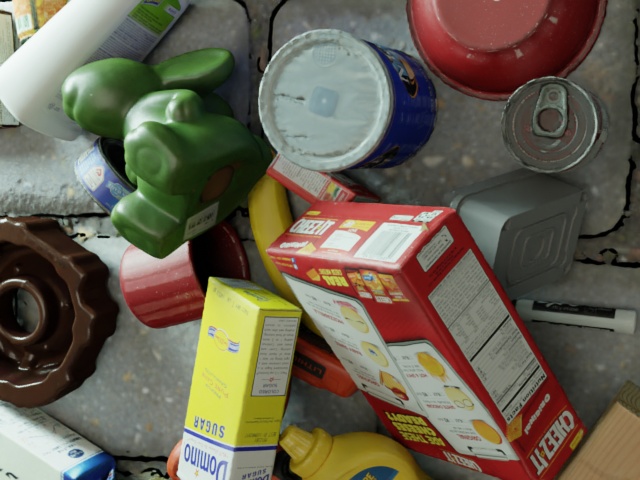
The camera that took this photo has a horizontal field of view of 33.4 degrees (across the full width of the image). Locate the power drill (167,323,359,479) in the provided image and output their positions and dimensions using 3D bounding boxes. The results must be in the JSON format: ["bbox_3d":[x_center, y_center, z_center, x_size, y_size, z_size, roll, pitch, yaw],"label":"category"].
[{"bbox_3d":[-0.025,0.174,0.919,0.184,0.057,0.188,28,103,14],"label":"power drill"}]

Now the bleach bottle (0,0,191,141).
[{"bbox_3d":[-0.167,-0.196,0.929,0.251,0.102,0.068,-42,75,10],"label":"bleach bottle"}]

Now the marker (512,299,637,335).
[{"bbox_3d":[0.189,0.059,0.850,0.121,0.020,0.020,6,96,20],"label":"marker"}]

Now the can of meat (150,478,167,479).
[{"bbox_3d":[-0.131,0.274,0.949,0.102,0.057,0.084,37,141,14],"label":"can of meat"}]

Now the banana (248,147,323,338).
[{"bbox_3d":[-0.017,0.015,0.912,0.070,0.037,0.198,-38,77,23],"label":"banana"}]

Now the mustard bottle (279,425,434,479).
[{"bbox_3d":[0.046,0.210,0.857,0.191,0.058,0.096,39,107,-12],"label":"mustard bottle"}]

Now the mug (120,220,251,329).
[{"bbox_3d":[-0.119,0.020,0.931,0.082,0.093,0.117,-16,58,26],"label":"mug"}]

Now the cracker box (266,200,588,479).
[{"bbox_3d":[0.077,0.072,0.780,0.164,0.072,0.213,5,135,56],"label":"cracker box"}]

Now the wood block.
[{"bbox_3d":[0.209,0.223,0.819,0.091,0.090,0.206,37,106,15],"label":"wood block"}]

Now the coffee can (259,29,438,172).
[{"bbox_3d":[0.026,-0.105,0.832,0.103,0.140,0.103,2,95,20],"label":"coffee can"}]

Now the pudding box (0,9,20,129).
[{"bbox_3d":[-0.336,-0.159,1.016,0.090,0.039,0.113,-1,96,20],"label":"pudding box"}]

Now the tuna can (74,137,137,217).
[{"bbox_3d":[-0.173,-0.051,0.940,0.034,0.086,0.086,-44,80,15],"label":"tuna can"}]

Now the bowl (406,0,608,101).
[{"bbox_3d":[0.139,-0.190,0.830,0.162,0.055,0.162,2,95,20],"label":"bowl"}]

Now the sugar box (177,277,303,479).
[{"bbox_3d":[-0.068,0.126,0.854,0.093,0.048,0.176,25,105,56],"label":"sugar box"}]

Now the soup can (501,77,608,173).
[{"bbox_3d":[0.178,-0.085,0.798,0.069,0.102,0.068,2,95,20],"label":"soup can"}]

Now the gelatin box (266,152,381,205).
[{"bbox_3d":[0.005,-0.045,0.872,0.073,0.089,0.030,35,100,14],"label":"gelatin box"}]
